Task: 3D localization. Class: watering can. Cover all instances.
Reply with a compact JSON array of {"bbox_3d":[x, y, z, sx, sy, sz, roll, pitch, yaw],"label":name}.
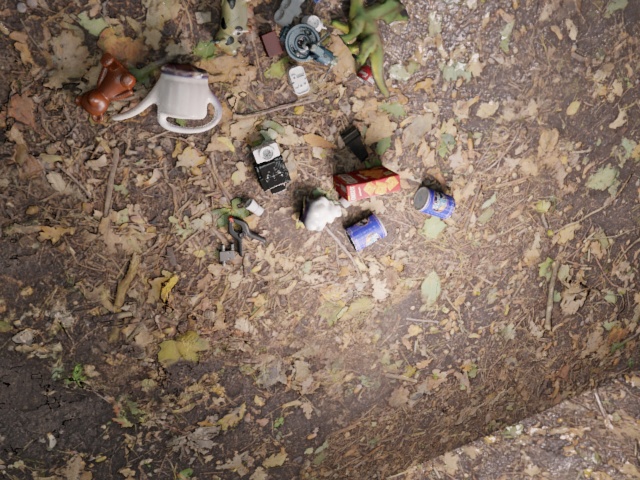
[{"bbox_3d":[-0.490,-0.464,1.678,0.348,0.105,0.221,2,109,-20],"label":"watering can"}]

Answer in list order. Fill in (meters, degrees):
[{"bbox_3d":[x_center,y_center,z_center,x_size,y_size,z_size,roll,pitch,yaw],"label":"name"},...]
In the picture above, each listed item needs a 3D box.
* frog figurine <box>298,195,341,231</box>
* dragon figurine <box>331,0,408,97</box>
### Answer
[{"bbox_3d":[0.006,-0.100,1.984,0.159,0.123,0.137,9,89,-9],"label":"frog figurine"},{"bbox_3d":[0.194,-0.717,1.756,0.241,0.124,0.406,-38,108,12],"label":"dragon figurine"}]
